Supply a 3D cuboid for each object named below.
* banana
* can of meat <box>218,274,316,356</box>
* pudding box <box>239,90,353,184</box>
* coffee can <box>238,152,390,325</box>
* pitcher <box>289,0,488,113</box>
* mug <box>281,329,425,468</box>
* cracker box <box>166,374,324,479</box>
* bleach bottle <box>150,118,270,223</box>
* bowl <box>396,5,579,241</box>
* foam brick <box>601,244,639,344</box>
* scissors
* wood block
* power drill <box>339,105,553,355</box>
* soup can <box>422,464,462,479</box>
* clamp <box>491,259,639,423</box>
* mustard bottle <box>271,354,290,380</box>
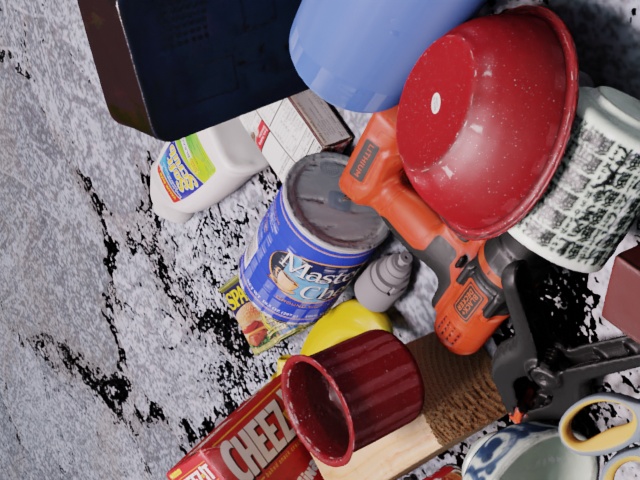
[{"bbox_3d":[0.019,0.098,1.041,0.198,0.037,0.069,145,134,-59],"label":"banana"},{"bbox_3d":[-0.053,0.068,1.129,0.084,0.057,0.102,62,148,5],"label":"can of meat"},{"bbox_3d":[-0.025,-0.106,1.002,0.113,0.039,0.090,55,145,17],"label":"pudding box"},{"bbox_3d":[-0.006,0.001,0.973,0.103,0.102,0.140,57,145,18],"label":"coffee can"},{"bbox_3d":[0.053,-0.199,0.742,0.149,0.144,0.243,61,150,15],"label":"pitcher"},{"bbox_3d":[0.021,0.118,0.851,0.117,0.081,0.093,18,122,51],"label":"mug"},{"bbox_3d":[-0.019,0.254,1.038,0.214,0.163,0.072,51,128,1],"label":"cracker box"},{"bbox_3d":[-0.131,-0.073,1.158,0.102,0.068,0.251,65,150,9],"label":"bleach bottle"},{"bbox_3d":[0.097,-0.083,0.702,0.162,0.055,0.162,-37,46,53],"label":"bowl"},{"bbox_3d":[0.232,0.041,0.693,0.078,0.051,0.053,40,139,38],"label":"foam brick"},{"bbox_3d":[0.248,0.132,0.719,0.202,0.016,0.096,-22,82,47],"label":"scissors"},{"bbox_3d":[0.072,0.160,0.963,0.090,0.090,0.206,61,147,14],"label":"wood block"},{"bbox_3d":[0.103,-0.024,0.842,0.188,0.057,0.185,54,140,24],"label":"power drill"},{"bbox_3d":[0.095,0.258,0.974,0.069,0.102,0.068,33,134,42],"label":"soup can"},{"bbox_3d":[0.166,0.083,0.798,0.120,0.039,0.172,39,144,8],"label":"clamp"},{"bbox_3d":[-0.020,0.215,1.161,0.096,0.058,0.191,9,115,47],"label":"mustard bottle"}]
